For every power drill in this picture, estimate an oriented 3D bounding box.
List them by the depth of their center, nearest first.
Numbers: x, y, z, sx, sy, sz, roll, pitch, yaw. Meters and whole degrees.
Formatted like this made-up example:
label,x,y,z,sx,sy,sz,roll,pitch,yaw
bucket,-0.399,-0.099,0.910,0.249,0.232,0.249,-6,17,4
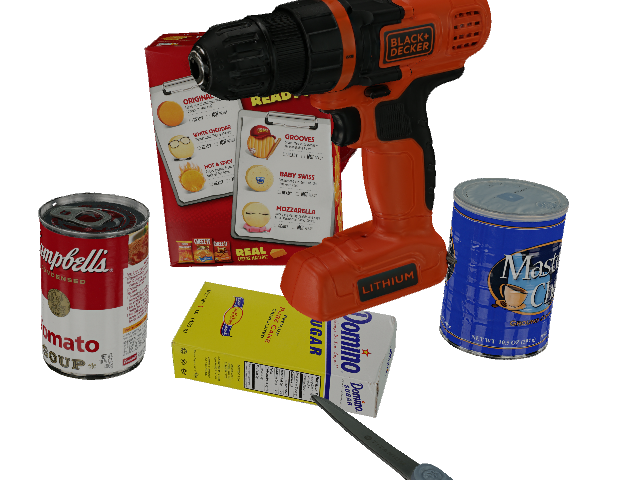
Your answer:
label,x,y,z,sx,sy,sz,roll,pitch,yaw
power drill,0.014,-0.049,0.613,0.184,0.188,0.057,-15,33,-26

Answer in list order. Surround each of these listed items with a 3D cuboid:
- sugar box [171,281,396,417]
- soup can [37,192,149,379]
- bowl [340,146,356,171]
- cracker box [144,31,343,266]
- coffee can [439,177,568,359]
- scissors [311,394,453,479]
label,x,y,z,sx,sy,sz,roll,pitch,yaw
sugar box,-0.028,0.090,0.907,0.176,0.048,0.093,7,35,11
soup can,-0.144,0.028,0.681,0.068,0.102,0.068,5,23,-2
bowl,-0.034,-0.096,1.234,0.162,0.055,0.162,-2,37,1
cracker box,-0.065,-0.084,0.989,0.164,0.214,0.072,-1,23,6
coffee can,0.167,0.024,0.982,0.103,0.140,0.103,3,21,-1
scissors,0.077,0.127,0.547,0.096,0.016,0.202,-4,25,-24
